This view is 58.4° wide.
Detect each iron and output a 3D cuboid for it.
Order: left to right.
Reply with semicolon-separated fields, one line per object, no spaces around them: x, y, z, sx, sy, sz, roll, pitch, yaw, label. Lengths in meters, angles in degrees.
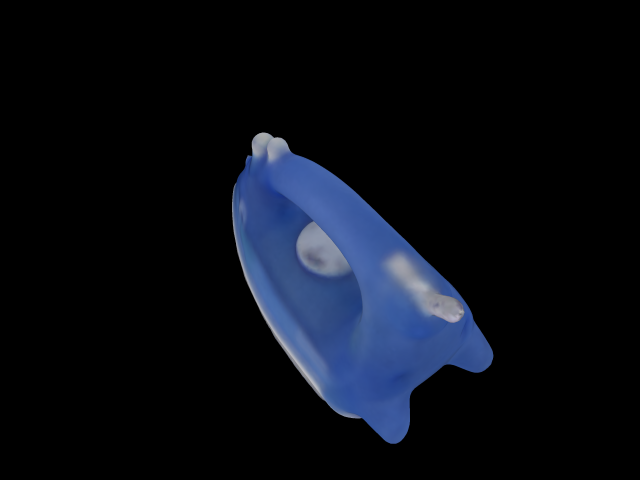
0.004;0.001;0.400;0.119;0.141;0.257;-33;62;-20;iron
